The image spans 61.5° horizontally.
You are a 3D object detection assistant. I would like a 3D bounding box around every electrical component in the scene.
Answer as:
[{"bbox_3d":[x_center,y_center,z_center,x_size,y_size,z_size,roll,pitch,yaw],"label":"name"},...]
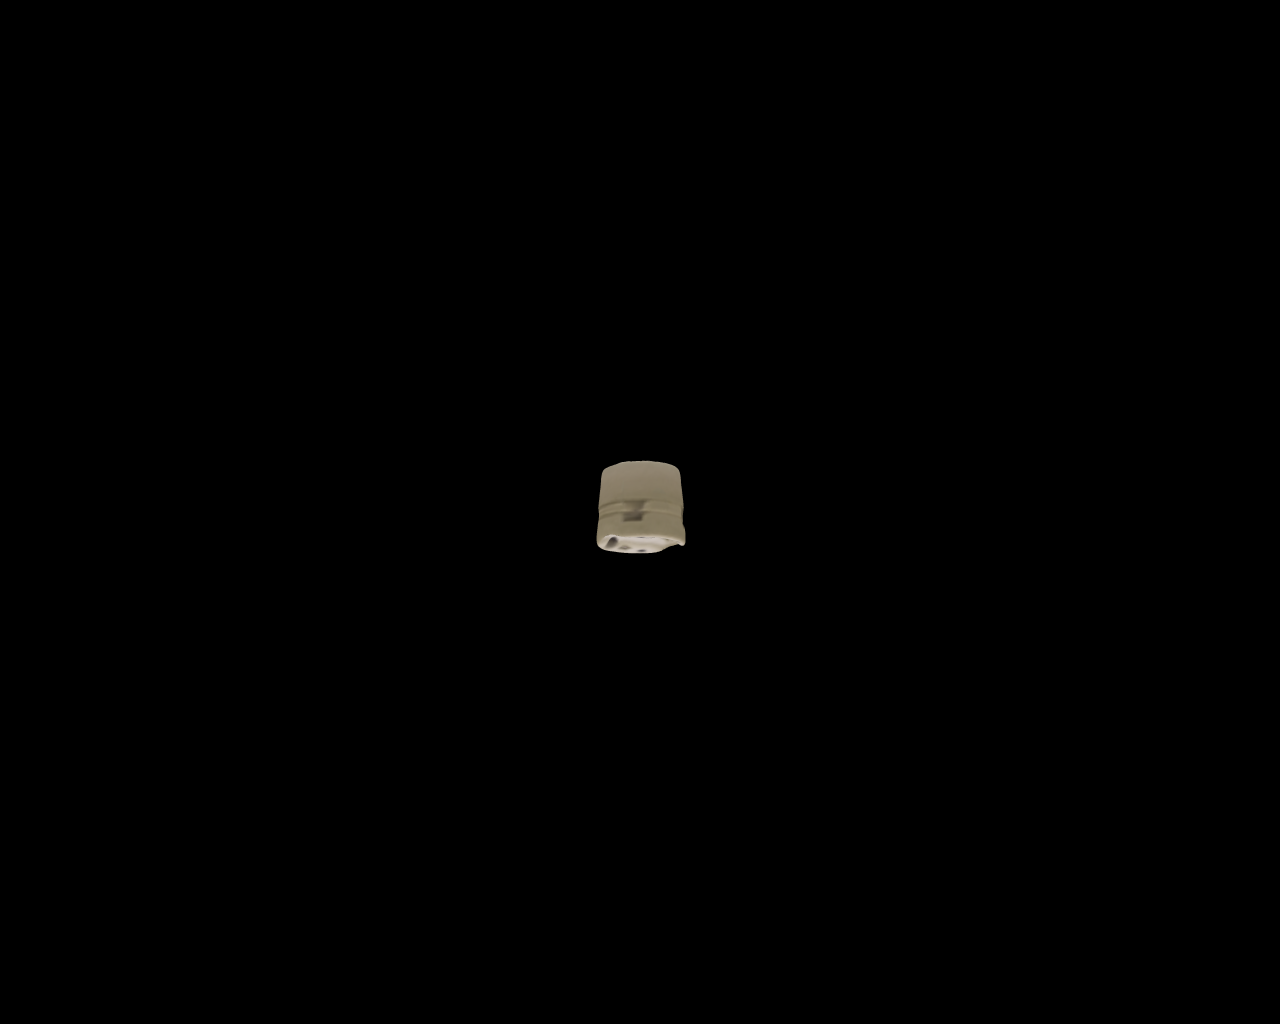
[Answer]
[{"bbox_3d":[0.001,-0.003,0.650,0.055,0.047,0.055,0,-14,0],"label":"electrical component"}]
